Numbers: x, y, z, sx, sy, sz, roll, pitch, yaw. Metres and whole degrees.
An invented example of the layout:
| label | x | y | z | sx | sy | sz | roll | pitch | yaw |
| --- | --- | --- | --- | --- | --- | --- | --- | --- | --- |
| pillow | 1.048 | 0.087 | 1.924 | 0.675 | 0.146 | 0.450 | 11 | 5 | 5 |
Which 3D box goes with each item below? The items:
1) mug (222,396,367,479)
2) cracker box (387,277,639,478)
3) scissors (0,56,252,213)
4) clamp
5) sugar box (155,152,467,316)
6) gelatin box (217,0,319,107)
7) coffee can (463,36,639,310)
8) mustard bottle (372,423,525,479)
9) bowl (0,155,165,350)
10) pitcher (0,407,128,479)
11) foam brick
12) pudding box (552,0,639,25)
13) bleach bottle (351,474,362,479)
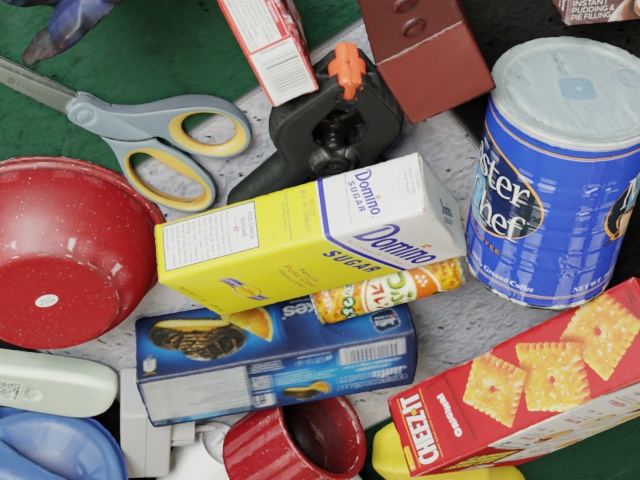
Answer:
| label | x | y | z | sx | sy | sz | roll | pitch | yaw |
| --- | --- | --- | --- | --- | --- | --- | --- | --- | --- |
| mug | -0.017 | 0.163 | 0.859 | 0.082 | 0.093 | 0.117 | -39 | 163 | 32 |
| cracker box | 0.182 | 0.105 | 0.789 | 0.214 | 0.072 | 0.163 | -31 | 155 | 32 |
| scissors | -0.120 | -0.084 | 0.634 | 0.096 | 0.016 | 0.201 | -32 | 132 | 18 |
| clamp | 0.016 | -0.056 | 0.651 | 0.120 | 0.039 | 0.172 | -4 | 156 | -19 |
| sugar box | -0.004 | 0.001 | 0.673 | 0.176 | 0.048 | 0.093 | -13 | 159 | 19 |
| gelatin box | -0.032 | -0.128 | 0.566 | 0.030 | 0.073 | 0.089 | -21 | 134 | 8 |
| coffee can | 0.148 | -0.040 | 0.667 | 0.102 | 0.103 | 0.140 | -4 | 135 | -7 |
| mustard bottle | 0.131 | 0.219 | 0.952 | 0.096 | 0.058 | 0.191 | -17 | 137 | 26 |
| bowl | -0.178 | 0.022 | 0.701 | 0.162 | 0.055 | 0.162 | -6 | 135 | -6 |
| pitcher | -0.223 | 0.258 | 0.861 | 0.145 | 0.149 | 0.243 | 11 | 138 | -5 |
| foam brick | 0.057 | -0.114 | 0.594 | 0.053 | 0.078 | 0.051 | -24 | 136 | 13 |
| pudding box | 0.190 | -0.170 | 0.590 | 0.113 | 0.039 | 0.090 | -7 | 135 | -4 |
| bleach bottle | 0.058 | 0.261 | 0.955 | 0.250 | 0.068 | 0.103 | 34 | 156 | -17 |
